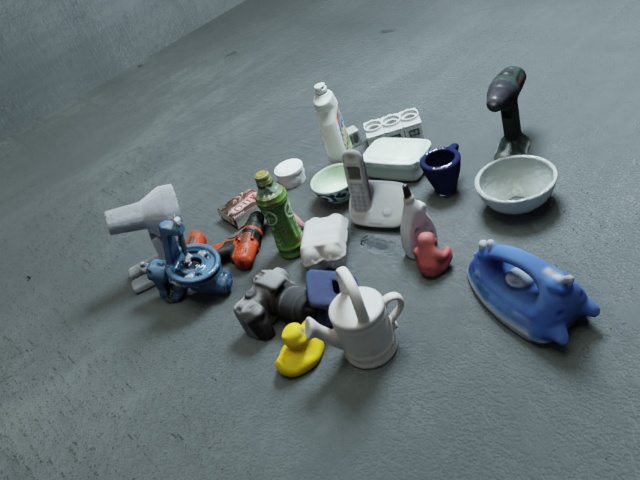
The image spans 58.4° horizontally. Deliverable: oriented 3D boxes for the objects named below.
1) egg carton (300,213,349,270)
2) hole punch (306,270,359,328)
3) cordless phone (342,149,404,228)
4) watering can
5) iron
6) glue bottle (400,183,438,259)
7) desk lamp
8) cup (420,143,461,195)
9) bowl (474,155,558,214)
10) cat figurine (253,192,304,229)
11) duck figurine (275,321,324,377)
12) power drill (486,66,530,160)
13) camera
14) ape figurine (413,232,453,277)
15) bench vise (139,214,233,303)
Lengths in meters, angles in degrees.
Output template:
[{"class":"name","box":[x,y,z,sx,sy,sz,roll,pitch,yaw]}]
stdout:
[{"class":"egg carton","box":[0.012,0.005,1.275,0.107,0.069,0.150,-10,39,14]},{"class":"hole punch","box":[0.028,0.105,1.128,0.101,0.091,0.108,-17,38,6]},{"class":"cordless phone","box":[0.122,-0.118,1.277,0.147,0.185,0.094,4,44,29]},{"class":"watering can","box":[0.060,0.132,0.995,0.173,0.194,0.100,-37,40,-20]},{"class":"iron","box":[0.340,0.064,0.988,0.119,0.142,0.257,-35,40,-17]},{"class":"glue bottle","box":[0.191,-0.045,1.164,0.078,0.173,0.037,-35,39,-17]},{"class":"desk lamp","box":[-0.403,-0.010,1.372,0.203,0.214,0.117,-28,38,-9]},{"class":"cup","box":[0.290,-0.160,1.323,0.091,0.095,0.118,17,52,39]},{"class":"bowl","box":[0.416,-0.105,1.213,0.167,0.075,0.167,-13,38,11]},{"class":"cat figurine","box":[-0.106,-0.082,1.397,0.067,0.118,0.127,-36,40,-18]},{"class":"duck figurine","box":[-0.046,0.194,1.058,0.105,0.086,0.077,-41,42,-24]},{"class":"power drill","box":[0.433,-0.289,1.318,0.075,0.209,0.230,3,44,28]},{"class":"camera","box":[-0.082,0.126,1.147,0.136,0.101,0.143,17,52,39]},{"class":"ape figurine","box":[0.218,0.022,1.137,0.077,0.092,0.076,14,50,37]},{"class":"bench vise","box":[-0.320,0.048,1.256,0.207,0.220,0.121,-16,38,7]}]
